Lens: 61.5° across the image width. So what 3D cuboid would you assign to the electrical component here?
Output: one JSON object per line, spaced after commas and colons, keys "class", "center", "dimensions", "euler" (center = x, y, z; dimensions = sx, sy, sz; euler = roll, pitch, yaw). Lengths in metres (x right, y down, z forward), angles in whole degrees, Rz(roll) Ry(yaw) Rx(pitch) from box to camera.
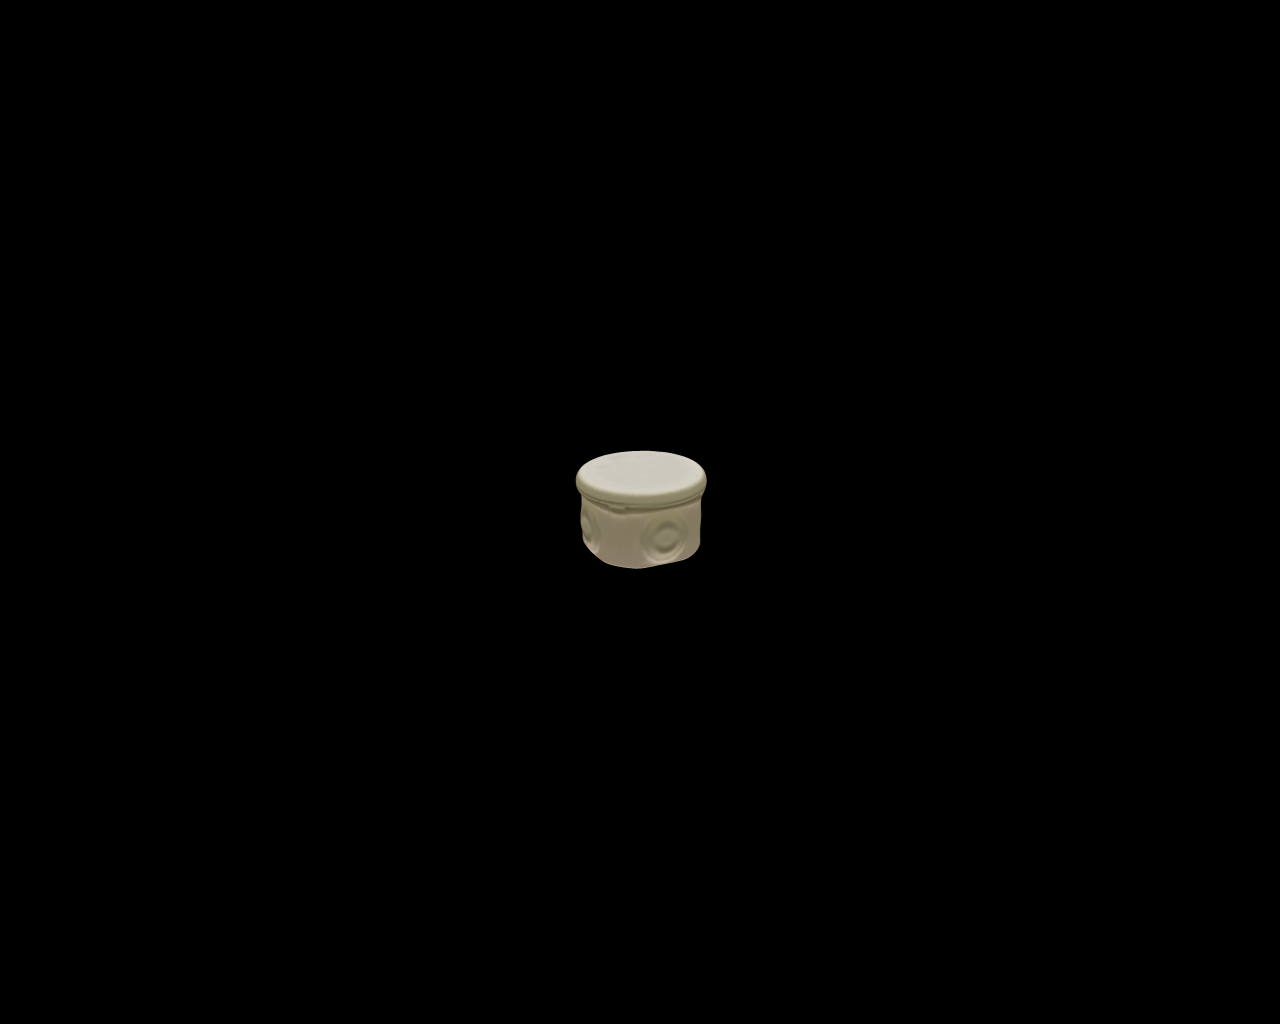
{"class": "electrical component", "center": [0.001, -0.003, 0.650], "dimensions": [0.080, 0.050, 0.080], "euler": [0, 23, 0]}
